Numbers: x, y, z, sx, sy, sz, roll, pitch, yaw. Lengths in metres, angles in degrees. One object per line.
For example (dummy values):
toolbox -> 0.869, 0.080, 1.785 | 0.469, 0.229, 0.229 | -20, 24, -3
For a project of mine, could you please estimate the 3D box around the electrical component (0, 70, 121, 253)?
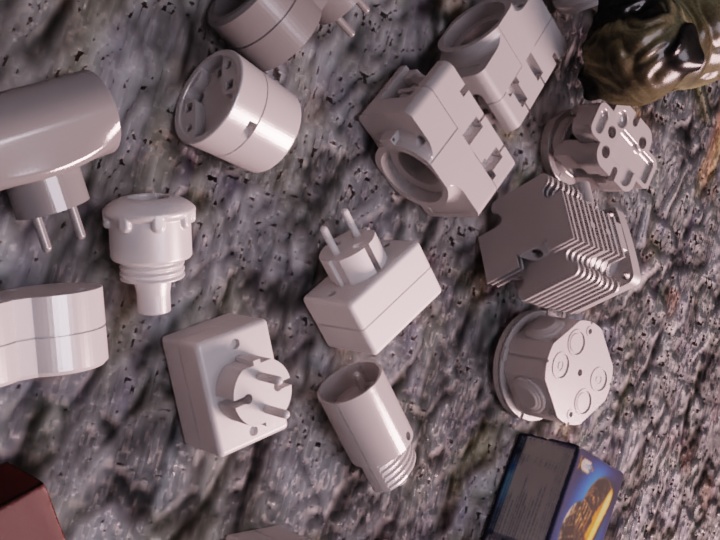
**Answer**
electrical component -> -0.155, -0.049, 0.521 | 0.077, 0.044, 0.079 | -26, 109, -35

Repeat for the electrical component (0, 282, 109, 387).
electrical component -> -0.185, 0.016, 0.497 | 0.138, 0.052, 0.073 | -9, 99, -39

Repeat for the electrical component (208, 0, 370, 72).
electrical component -> -0.022, -0.167, 0.617 | 0.074, 0.052, 0.138 | 43, 67, -33

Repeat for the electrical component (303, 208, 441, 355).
electrical component -> 0.000, 0.000, 0.651 | 0.066, 0.047, 0.076 | -42, 118, -29

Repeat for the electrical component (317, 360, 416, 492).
electrical component -> 0.009, 0.101, 0.670 | 0.043, 0.043, 0.081 | -40, 117, -30

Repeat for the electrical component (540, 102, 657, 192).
electrical component -> 0.169, -0.088, 0.777 | 0.078, 0.057, 0.058 | 37, 71, -35

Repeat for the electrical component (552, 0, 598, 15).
electrical component -> 0.152, -0.215, 0.762 | 0.045, 0.045, 0.055 | -37, 116, -31

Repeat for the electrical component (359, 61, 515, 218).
electrical component -> 0.047, -0.078, 0.682 | 0.055, 0.050, 0.089 | -53, 123, -24

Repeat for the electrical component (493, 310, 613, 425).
electrical component -> 0.138, 0.070, 0.768 | 0.080, 0.051, 0.080 | -4, 96, -39

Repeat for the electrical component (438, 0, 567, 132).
electrical component -> 0.088, -0.139, 0.706 | 0.055, 0.050, 0.089 | 51, 55, -30

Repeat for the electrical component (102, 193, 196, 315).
electrical component -> -0.109, -0.008, 0.564 | 0.048, 0.048, 0.062 | -11, 107, -39

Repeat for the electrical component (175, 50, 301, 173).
electrical component -> -0.066, -0.085, 0.587 | 0.047, 0.055, 0.055 | 27, 77, -41

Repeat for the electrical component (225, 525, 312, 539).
electrical component -> -0.037, 0.188, 0.636 | 0.077, 0.047, 0.065 | 0, 94, -39

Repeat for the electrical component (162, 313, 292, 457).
electrical component -> -0.063, 0.064, 0.585 | 0.047, 0.077, 0.065 | -20, 106, -37
